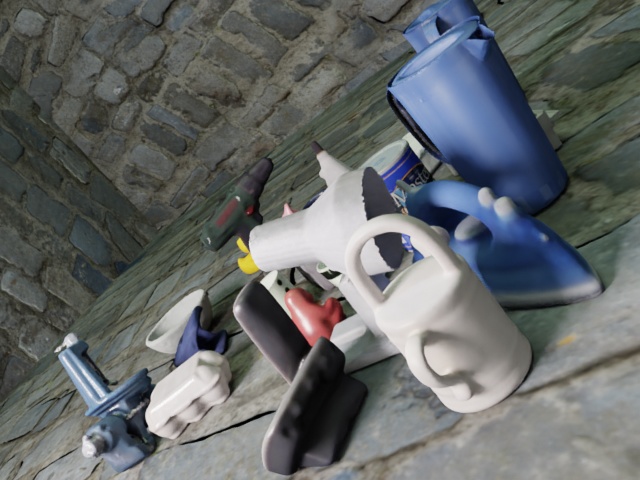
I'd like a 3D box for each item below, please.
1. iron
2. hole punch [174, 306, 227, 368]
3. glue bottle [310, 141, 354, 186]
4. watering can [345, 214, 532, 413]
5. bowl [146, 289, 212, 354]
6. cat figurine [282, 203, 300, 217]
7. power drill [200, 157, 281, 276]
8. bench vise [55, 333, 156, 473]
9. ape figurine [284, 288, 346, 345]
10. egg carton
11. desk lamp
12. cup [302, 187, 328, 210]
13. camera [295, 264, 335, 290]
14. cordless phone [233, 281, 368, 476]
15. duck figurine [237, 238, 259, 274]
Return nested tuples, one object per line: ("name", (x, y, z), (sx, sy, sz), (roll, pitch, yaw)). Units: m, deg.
("iron", (0.176, -0.014, 0.628), (0.119, 0.141, 0.257), (-44, 17, -12))
("hole punch", (-0.241, 0.194, 1.093), (0.101, 0.091, 0.108), (-39, 17, 3))
("glue bottle", (0.036, -0.138, 1.203), (0.078, 0.173, 0.037), (-31, 19, 27))
("watering can", (0.099, 0.053, 0.529), (0.101, 0.194, 0.173), (-37, 17, 11))
("bowl", (-0.291, 0.190, 1.244), (0.167, 0.075, 0.167), (-36, 17, 13))
("cat figurine", (-0.039, -0.020, 1.160), (0.067, 0.118, 0.127), (-41, 17, -2))
("power drill", (-0.135, -0.035, 1.248), (0.230, 0.209, 0.075), (-42, 17, -8))
("bench vise", (-0.350, 0.255, 0.946), (0.121, 0.220, 0.207), (-42, 17, -5))
("ape figurine", (-0.014, 0.105, 0.825), (0.077, 0.092, 0.076), (-27, 21, 37))
("egg carton", (-0.211, 0.247, 0.928), (0.150, 0.069, 0.107), (-39, 17, 5))
("desk lamp", (0.030, 0.040, 0.683), (0.203, 0.214, 0.118), (-31, 19, 29))
("cup", (0.025, -0.051, 1.141), (0.091, 0.095, 0.118), (-35, 17, 18))
("camera", (0.009, 0.004, 1.022), (0.137, 0.101, 0.143), (-43, 17, -9))
("cordless phone", (-0.048, 0.147, 0.623), (0.094, 0.185, 0.148), (-27, 21, 38))
("duck figurine", (-0.163, 0.025, 1.372), (0.104, 0.086, 0.077), (-33, 18, 22))
